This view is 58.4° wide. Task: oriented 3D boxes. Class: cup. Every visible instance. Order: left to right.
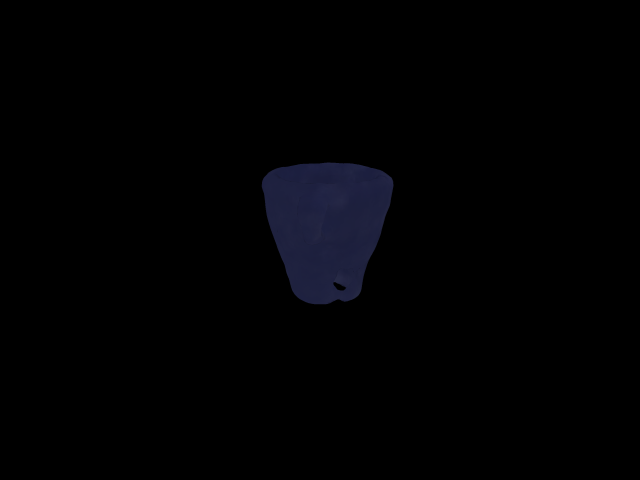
[{"bbox_3d":[0.004,0.001,0.400,0.091,0.095,0.118,2,18,7],"label":"cup"}]
